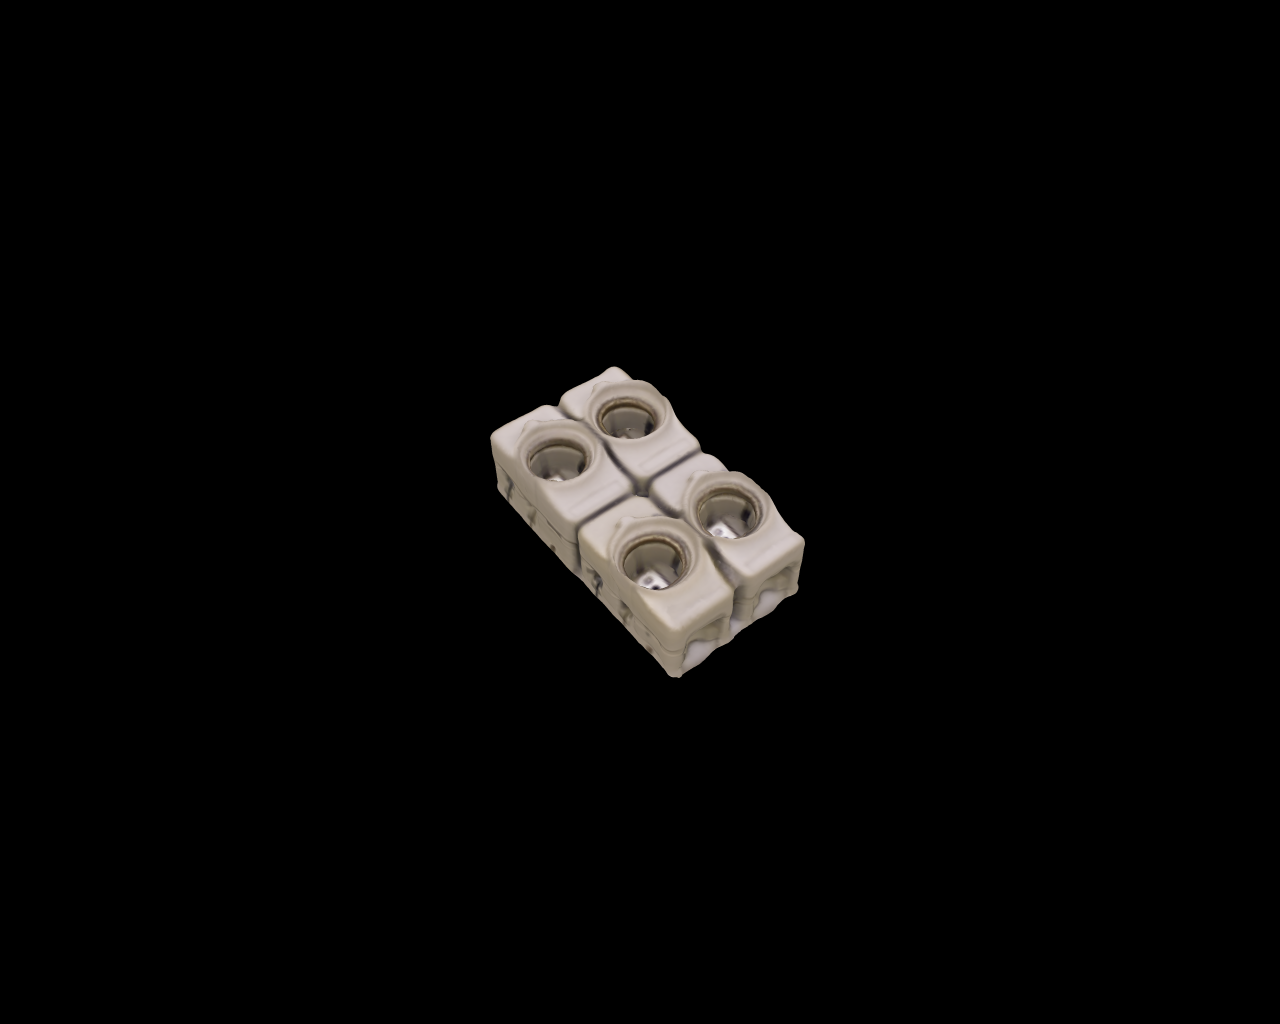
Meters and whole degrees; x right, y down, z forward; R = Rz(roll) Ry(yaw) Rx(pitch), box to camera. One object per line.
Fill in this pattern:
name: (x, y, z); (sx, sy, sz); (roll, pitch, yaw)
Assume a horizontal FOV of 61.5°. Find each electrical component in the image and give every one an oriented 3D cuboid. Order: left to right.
electrical component: (0.001, -0.003, 0.650); (0.105, 0.186, 0.060); (-32, -32, -22)
